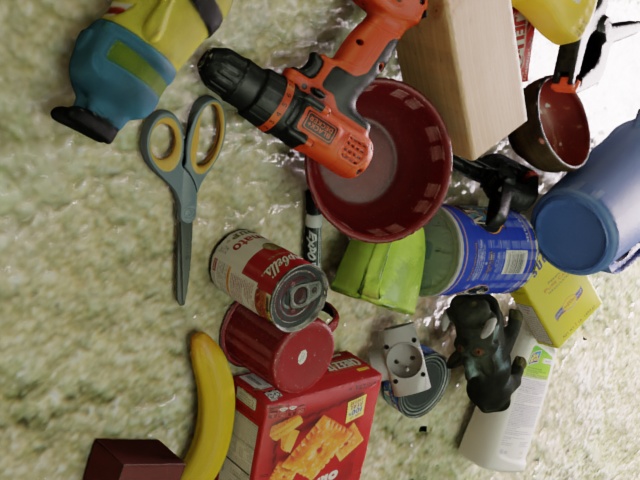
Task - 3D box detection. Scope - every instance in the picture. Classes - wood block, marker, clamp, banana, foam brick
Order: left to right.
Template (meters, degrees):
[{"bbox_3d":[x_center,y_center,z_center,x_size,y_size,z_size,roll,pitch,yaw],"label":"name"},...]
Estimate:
[{"bbox_3d":[-0.179,0.226,1.026,0.078,0.053,0.051,12,102,-45],"label":"foam brick"},{"bbox_3d":[-0.117,0.184,1.073,0.069,0.037,0.198,1,110,-44],"label":"banana"},{"bbox_3d":[-0.007,0.001,1.096,0.020,0.020,0.121,-18,122,-36],"label":"marker"},{"bbox_3d":[0.137,-0.197,1.079,0.090,0.090,0.206,-36,130,-24],"label":"wood block"},{"bbox_3d":[0.192,-0.072,1.206,0.039,0.120,0.171,-42,167,28],"label":"clamp"},{"bbox_3d":[0.315,-0.254,1.226,0.209,0.036,0.164,-54,135,-32],"label":"clamp"}]

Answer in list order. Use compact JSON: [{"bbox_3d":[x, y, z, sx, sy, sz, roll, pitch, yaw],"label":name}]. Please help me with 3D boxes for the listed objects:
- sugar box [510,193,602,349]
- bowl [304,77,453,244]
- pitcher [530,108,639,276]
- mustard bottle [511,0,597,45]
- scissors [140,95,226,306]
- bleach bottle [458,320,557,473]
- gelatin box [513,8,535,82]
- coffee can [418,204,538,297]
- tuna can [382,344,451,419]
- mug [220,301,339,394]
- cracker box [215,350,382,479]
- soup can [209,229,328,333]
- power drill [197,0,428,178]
[{"bbox_3d":[0.274,0.038,1.319,0.093,0.048,0.176,-42,117,-20],"label":"sugar box"},{"bbox_3d":[0.049,-0.078,1.059,0.161,0.055,0.162,-2,94,-23],"label":"bowl"},{"bbox_3d":[0.354,-0.041,1.286,0.242,0.149,0.145,-32,171,-45],"label":"pitcher"},{"bbox_3d":[0.209,-0.286,1.107,0.191,0.058,0.096,26,73,-35],"label":"mustard bottle"},{"bbox_3d":[-0.135,-0.034,0.962,0.096,0.016,0.202,5,106,-46],"label":"scissors"},{"bbox_3d":[0.268,0.180,1.410,0.102,0.068,0.251,14,98,-46],"label":"bleach bottle"},{"bbox_3d":[0.202,-0.215,1.171,0.073,0.030,0.089,-14,119,-38],"label":"gelatin box"},{"bbox_3d":[0.162,0.011,1.196,0.140,0.103,0.103,1,110,-43],"label":"coffee can"},{"bbox_3d":[0.115,0.169,1.282,0.085,0.034,0.086,-20,123,-35],"label":"tuna can"},{"bbox_3d":[-0.031,0.097,1.077,0.117,0.082,0.093,-29,127,-30],"label":"mug"},{"bbox_3d":[-0.028,0.240,1.159,0.163,0.072,0.214,-8,116,-40],"label":"cracker box"},{"bbox_3d":[-0.050,0.037,1.013,0.068,0.102,0.068,-20,123,-35],"label":"soup can"},{"bbox_3d":[0.001,-0.174,0.971,0.184,0.057,0.187,32,84,-26],"label":"power drill"}]
